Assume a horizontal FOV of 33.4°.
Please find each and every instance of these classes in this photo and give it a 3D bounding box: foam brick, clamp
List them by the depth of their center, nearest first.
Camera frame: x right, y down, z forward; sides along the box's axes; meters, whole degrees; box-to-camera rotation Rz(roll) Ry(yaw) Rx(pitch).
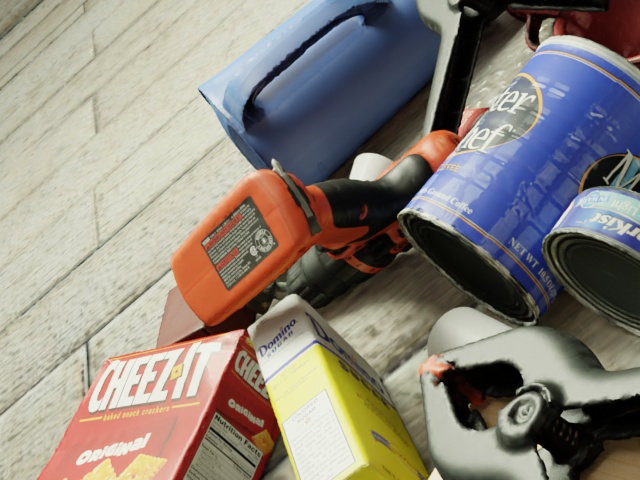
[{"bbox_3d":[0.097,0.068,0.405,0.120,0.039,0.172,-43,27,-3],"label":"clamp"},{"bbox_3d":[0.121,-0.176,0.761,0.165,0.036,0.210,-38,42,36],"label":"clamp"},{"bbox_3d":[-0.088,0.068,0.828,0.051,0.053,0.078,-31,30,24],"label":"foam brick"}]

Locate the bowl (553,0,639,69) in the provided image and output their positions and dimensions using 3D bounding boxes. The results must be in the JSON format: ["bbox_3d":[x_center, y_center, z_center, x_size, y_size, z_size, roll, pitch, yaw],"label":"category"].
[{"bbox_3d":[0.236,-0.152,0.694,0.162,0.055,0.162,-33,30,21],"label":"bowl"}]

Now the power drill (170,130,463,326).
[{"bbox_3d":[-0.005,0.001,0.689,0.187,0.057,0.185,-15,-23,-51],"label":"power drill"}]

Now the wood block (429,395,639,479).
[{"bbox_3d":[0.145,0.119,0.411,0.207,0.090,0.090,0,50,53],"label":"wood block"}]

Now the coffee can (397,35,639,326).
[{"bbox_3d":[0.128,-0.034,0.627,0.140,0.102,0.103,-49,28,-9],"label":"coffee can"}]

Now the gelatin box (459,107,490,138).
[{"bbox_3d":[0.110,-0.056,0.759,0.073,0.030,0.089,4,54,55],"label":"gelatin box"}]

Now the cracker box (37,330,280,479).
[{"bbox_3d":[-0.125,0.170,0.719,0.164,0.072,0.213,-15,39,42],"label":"cracker box"}]

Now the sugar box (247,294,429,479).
[{"bbox_3d":[0.016,0.107,0.594,0.048,0.093,0.176,-39,29,9],"label":"sugar box"}]

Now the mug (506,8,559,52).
[{"bbox_3d":[0.186,-0.196,0.802,0.082,0.093,0.117,25,102,56],"label":"mug"}]

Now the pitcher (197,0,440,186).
[{"bbox_3d":[0.024,-0.154,0.895,0.243,0.145,0.149,-41,26,-1],"label":"pitcher"}]

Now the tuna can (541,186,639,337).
[{"bbox_3d":[0.158,0.012,0.543,0.033,0.086,0.086,-51,28,-17],"label":"tuna can"}]
